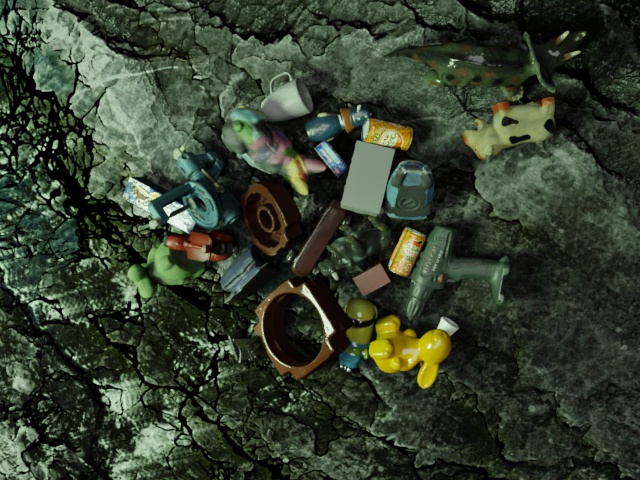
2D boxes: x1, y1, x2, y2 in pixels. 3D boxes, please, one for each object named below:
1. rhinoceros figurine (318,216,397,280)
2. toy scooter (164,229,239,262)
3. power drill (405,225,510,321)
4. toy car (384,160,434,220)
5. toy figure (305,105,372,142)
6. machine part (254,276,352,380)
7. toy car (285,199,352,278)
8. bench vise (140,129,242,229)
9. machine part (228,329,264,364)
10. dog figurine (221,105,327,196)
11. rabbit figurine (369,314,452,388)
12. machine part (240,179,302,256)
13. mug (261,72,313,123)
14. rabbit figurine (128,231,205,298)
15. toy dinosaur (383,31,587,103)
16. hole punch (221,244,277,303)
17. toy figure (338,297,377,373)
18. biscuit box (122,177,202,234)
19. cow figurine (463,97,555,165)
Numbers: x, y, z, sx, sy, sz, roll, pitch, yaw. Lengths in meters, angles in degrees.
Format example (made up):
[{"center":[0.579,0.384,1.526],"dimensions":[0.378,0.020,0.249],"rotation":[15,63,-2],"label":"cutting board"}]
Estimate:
[{"center":[0.083,0.020,1.237],"dimensions":[0.190,0.073,0.111],"rotation":[-27,123,-8],"label":"rhinoceros figurine"},{"center":[-0.256,0.014,1.238],"dimensions":[0.135,0.184,0.075],"rotation":[11,94,47],"label":"toy scooter"},{"center":[0.314,0.091,1.222],"dimensions":[0.207,0.086,0.231],"rotation":[12,94,15],"label":"power drill"},{"center":[0.199,-0.123,1.198],"dimensions":[0.109,0.161,0.103],"rotation":[1,52,6],"label":"toy car"},{"center":[0.042,-0.271,1.237],"dimensions":[0.155,0.064,0.058],"rotation":[-17,55,5],"label":"toy figure"},{"center":[-0.041,0.200,1.243],"dimensions":[0.201,0.087,0.201],"rotation":[-44,70,29],"label":"machine part"},{"center":[-0.003,-0.004,1.270],"dimensions":[0.089,0.053,0.202],"rotation":[29,98,-10],"label":"toy car"},{"center":[-0.298,-0.106,1.216],"dimensions":[0.129,0.240,0.223],"rotation":[-24,100,49],"label":"bench vise"},{"center":[-0.183,0.257,1.295],"dimensions":[0.039,0.139,0.084],"rotation":[-10,89,-33],"label":"machine part"},{"center":[-0.096,-0.194,1.210],"dimensions":[0.219,0.191,0.108],"rotation":[34,87,19],"label":"dog figurine"},{"center":[0.216,0.254,1.213],"dimensions":[0.173,0.122,0.162],"rotation":[-17,110,25],"label":"rabbit figurine"},{"center":[-0.113,-0.053,1.237],"dimensions":[0.180,0.056,0.179],"rotation":[28,131,38],"label":"machine part"},{"center":[-0.085,-0.325,1.242],"dimensions":[0.107,0.081,0.109],"rotation":[-22,97,19],"label":"mug"},{"center":[-0.389,0.080,1.304],"dimensions":[0.170,0.159,0.121],"rotation":[-29,100,25],"label":"rabbit figurine"},{"center":[0.332,-0.368,1.116],"dimensions":[0.405,0.192,0.131],"rotation":[4,94,7],"label":"toy dinosaur"},{"center":[-0.179,0.075,1.279],"dimensions":[0.142,0.115,0.092],"rotation":[-41,80,10],"label":"hole punch"},{"center":[0.086,0.224,1.259],"dimensions":[0.082,0.089,0.180],"rotation":[14,95,0],"label":"toy figure"},{"center":[-0.379,-0.085,1.318],"dimensions":[0.203,0.063,0.059],"rotation":[27,100,6],"label":"biscuit box"},{"center":[0.411,-0.236,1.171],"dimensions":[0.195,0.085,0.127],"rotation":[-7,95,4],"label":"cow figurine"}]
